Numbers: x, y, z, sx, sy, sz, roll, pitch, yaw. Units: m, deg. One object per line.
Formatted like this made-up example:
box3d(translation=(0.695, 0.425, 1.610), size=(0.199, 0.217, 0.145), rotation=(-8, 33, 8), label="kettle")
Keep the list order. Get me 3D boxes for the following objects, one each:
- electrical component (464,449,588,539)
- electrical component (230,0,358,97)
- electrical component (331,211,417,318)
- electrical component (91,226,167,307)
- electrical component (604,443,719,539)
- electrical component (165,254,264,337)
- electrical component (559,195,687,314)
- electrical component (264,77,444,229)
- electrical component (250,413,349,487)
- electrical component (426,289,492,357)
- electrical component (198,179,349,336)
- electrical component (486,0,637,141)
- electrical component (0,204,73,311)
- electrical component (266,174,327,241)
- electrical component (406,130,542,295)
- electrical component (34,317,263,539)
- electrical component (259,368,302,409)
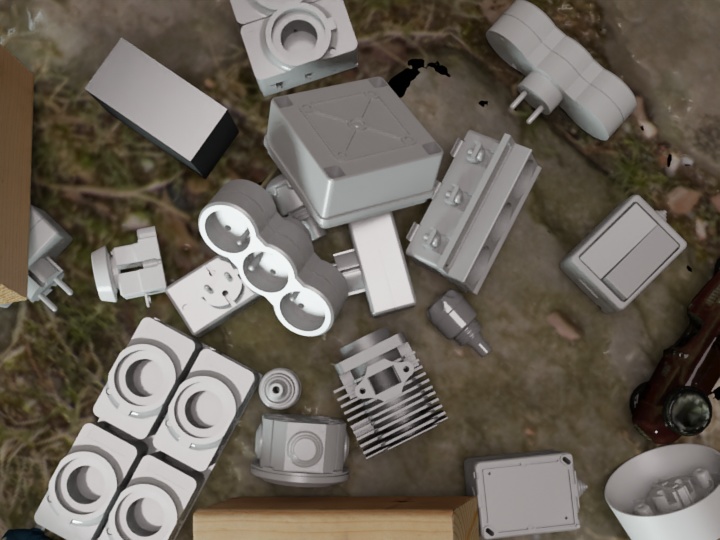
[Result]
box3d(translation=(0.137, 0.182, 0.884), size=(0.096, 0.061, 0.061), rotation=(-5, 84, -6), label="electrical component")
box3d(translation=(-0.066, -0.238, 0.921), size=(0.089, 0.061, 0.150), rotation=(-18, 85, -2), label="electrical component")
box3d(translation=(0.000, 0.000, 0.905), size=(0.076, 0.047, 0.083), rotation=(-15, 85, -1), label="electrical component")
box3d(translation=(-0.195, 0.000, 0.907), size=(0.055, 0.048, 0.066), rotation=(-11, 85, -9), label="electrical component")
box3d(translation=(0.253, 0.185, 0.864), size=(0.099, 0.099, 0.064), rotation=(-27, 91, -2), label="electrical component")
box3d(translation=(-0.115, 0.013, 0.888), size=(0.083, 0.075, 0.047), rotation=(-33, 86, -5), label="electrical component")
box3d(translation=(0.225, -0.017, 0.899), size=(0.096, 0.061, 0.061), rotation=(-44, 86, -4), label="electrical component")
box3d(translation=(-0.006, -0.097, 0.873), size=(0.109, 0.056, 0.108), rotation=(-16, 52, -26), label="electrical component")
box3d(translation=(-0.047, 0.146, 0.874), size=(0.080, 0.080, 0.051), rotation=(4, 88, 1), label="electrical component")
box3d(translation=(0.087, 0.047, 0.907), size=(0.035, 0.035, 0.061), rotation=(-42, 88, -4), label="electrical component")
box3d(translation=(-0.062, -0.018, 0.870), size=(0.052, 0.073, 0.138), rotation=(-33, 107, 36), label="electrical component")
box3d(translation=(0.160, -0.158, 0.917), size=(0.138, 0.052, 0.073), rotation=(42, 86, 4), label="electrical component")
box3d(translation=(-0.276, 0.001, 0.906), size=(0.076, 0.047, 0.083), rotation=(43, 86, 4), label="electrical component")
box3d(translation=(-0.048, -0.055, 0.913), size=(0.048, 0.048, 0.062), rotation=(-24, 94, -2), label="electrical component")
box3d(translation=(0.093, -0.050, 0.900), size=(0.063, 0.079, 0.121), rotation=(25, 85, 25), label="electrical component")
box3d(translation=(-0.173, 0.144, 0.885), size=(0.105, 0.060, 0.186), rotation=(28, 85, 3), label="electrical component")
box3d(translation=(-0.067, 0.098, 0.889), size=(0.035, 0.061, 0.035), rotation=(0, 85, 0), label="electrical component")
